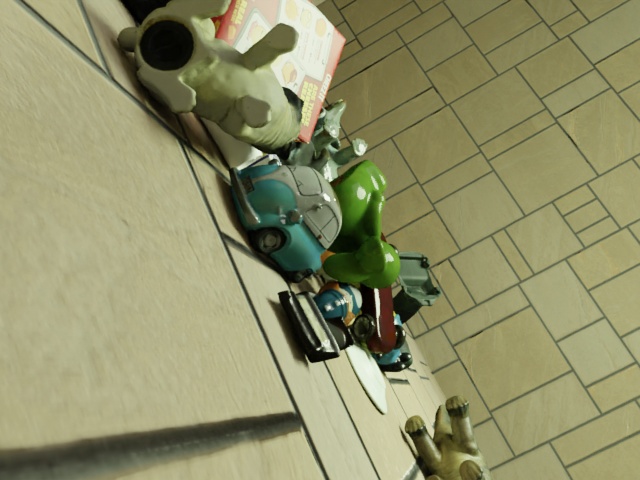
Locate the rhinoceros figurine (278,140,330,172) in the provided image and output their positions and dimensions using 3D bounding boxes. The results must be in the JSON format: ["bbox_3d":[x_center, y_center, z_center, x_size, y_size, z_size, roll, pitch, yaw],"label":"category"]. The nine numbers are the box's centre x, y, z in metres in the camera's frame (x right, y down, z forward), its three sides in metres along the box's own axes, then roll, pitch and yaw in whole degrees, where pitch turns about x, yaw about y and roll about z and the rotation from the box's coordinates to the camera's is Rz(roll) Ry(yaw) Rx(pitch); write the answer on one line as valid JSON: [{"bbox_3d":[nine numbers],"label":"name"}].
[{"bbox_3d":[-0.042,-0.123,0.931,0.073,0.112,0.190,41,-25,54],"label":"rhinoceros figurine"}]

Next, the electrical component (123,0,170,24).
[{"bbox_3d":[-0.204,-0.288,0.625,0.075,0.048,0.119,64,9,24],"label":"electrical component"}]

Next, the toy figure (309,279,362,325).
[{"bbox_3d":[0.021,0.083,0.708,0.064,0.058,0.154,35,4,9],"label":"toy figure"}]

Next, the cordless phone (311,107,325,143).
[{"bbox_3d":[-0.057,-0.234,0.939,0.184,0.147,0.088,122,-45,-71],"label":"cordless phone"}]

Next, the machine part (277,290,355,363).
[{"bbox_3d":[-0.002,0.093,0.564,0.084,0.039,0.138,54,6,20],"label":"machine part"}]

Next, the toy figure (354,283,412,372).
[{"bbox_3d":[0.087,0.134,0.901,0.082,0.089,0.180,-47,116,-83],"label":"toy figure"}]

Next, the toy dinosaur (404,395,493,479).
[{"bbox_3d":[0.213,0.353,0.834,0.471,0.105,0.198,-65,133,-72],"label":"toy dinosaur"}]

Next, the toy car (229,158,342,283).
[{"bbox_3d":[-0.027,-0.028,0.612,0.161,0.103,0.109,51,12,-47],"label":"toy car"}]

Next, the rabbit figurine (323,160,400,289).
[{"bbox_3d":[0.060,-0.004,0.733,0.170,0.121,0.159,56,17,-12],"label":"rabbit figurine"}]

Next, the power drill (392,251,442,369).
[{"bbox_3d":[0.134,0.113,1.013,0.086,0.207,0.232,8,46,-25],"label":"power drill"}]

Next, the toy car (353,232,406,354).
[{"bbox_3d":[0.084,0.075,0.829,0.089,0.053,0.202,19,57,-38],"label":"toy car"}]

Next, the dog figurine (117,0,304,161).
[{"bbox_3d":[-0.102,-0.152,0.562,0.172,0.121,0.190,29,-7,0],"label":"dog figurine"}]

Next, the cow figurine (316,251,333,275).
[{"bbox_3d":[-0.003,-0.001,0.860,0.098,0.068,0.167,63,2,-55],"label":"cow figurine"}]

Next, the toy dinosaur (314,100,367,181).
[{"bbox_3d":[0.009,-0.114,1.130,0.131,0.192,0.404,2,81,-35],"label":"toy dinosaur"}]
